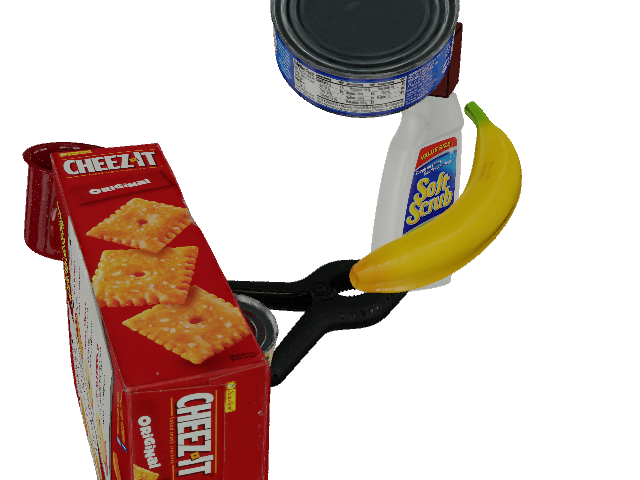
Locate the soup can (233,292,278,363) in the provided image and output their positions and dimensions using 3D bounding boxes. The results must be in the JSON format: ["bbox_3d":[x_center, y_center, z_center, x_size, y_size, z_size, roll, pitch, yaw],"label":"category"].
[{"bbox_3d":[-0.070,0.097,0.778,0.068,0.102,0.068,6,40,-5],"label":"soup can"}]

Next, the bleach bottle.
[{"bbox_3d":[0.109,-0.070,1.205,0.102,0.251,0.068,-7,22,-24],"label":"bleach bottle"}]

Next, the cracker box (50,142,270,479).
[{"bbox_3d":[-0.088,0.068,0.564,0.072,0.164,0.214,-8,34,-18],"label":"cracker box"}]

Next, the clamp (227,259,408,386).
[{"bbox_3d":[0.001,0.068,1.039,0.209,0.036,0.165,-13,36,-15],"label":"clamp"}]

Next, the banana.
[{"bbox_3d":[0.092,-0.019,0.733,0.070,0.037,0.197,24,50,16],"label":"banana"}]

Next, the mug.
[{"bbox_3d":[-0.213,-0.028,0.916,0.093,0.081,0.117,8,21,-6],"label":"mug"}]

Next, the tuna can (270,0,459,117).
[{"bbox_3d":[0.020,-0.099,0.495,0.086,0.086,0.034,0,-30,1],"label":"tuna can"}]

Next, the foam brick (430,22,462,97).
[{"bbox_3d":[0.075,-0.154,0.887,0.078,0.051,0.053,9,28,15],"label":"foam brick"}]
